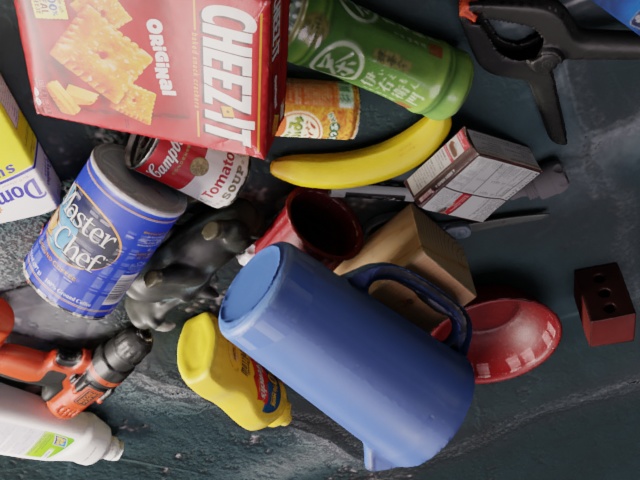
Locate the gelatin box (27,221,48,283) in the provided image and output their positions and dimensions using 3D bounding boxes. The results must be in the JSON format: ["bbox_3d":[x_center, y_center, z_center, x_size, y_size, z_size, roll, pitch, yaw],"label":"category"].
[{"bbox_3d":[-0.258,0.021,1.131,0.089,0.030,0.073,13,134,-20],"label":"gelatin box"}]

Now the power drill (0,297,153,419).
[{"bbox_3d":[-0.307,0.129,1.218,0.187,0.057,0.185,29,126,-32],"label":"power drill"}]

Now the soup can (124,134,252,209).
[{"bbox_3d":[-0.125,-0.079,1.014,0.102,0.068,0.069,26,128,-31],"label":"soup can"}]

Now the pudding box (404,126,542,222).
[{"bbox_3d":[0.155,-0.063,1.070,0.113,0.039,0.090,8,138,-46],"label":"pudding box"}]

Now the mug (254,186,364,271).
[{"bbox_3d":[-0.007,0.001,1.112,0.117,0.093,0.082,-17,158,-46],"label":"mug"}]

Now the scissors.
[{"bbox_3d":[0.144,0.003,1.174,0.201,0.016,0.096,2,133,-8],"label":"scissors"}]

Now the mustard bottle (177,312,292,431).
[{"bbox_3d":[-0.091,0.171,1.263,0.058,0.096,0.191,-26,134,18],"label":"mustard bottle"}]

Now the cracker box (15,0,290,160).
[{"bbox_3d":[-0.137,-0.163,0.879,0.214,0.072,0.164,12,137,8],"label":"cracker box"}]

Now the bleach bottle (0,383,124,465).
[{"bbox_3d":[-0.362,0.234,1.320,0.250,0.068,0.103,25,129,-32],"label":"bleach bottle"}]

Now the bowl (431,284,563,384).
[{"bbox_3d":[0.200,0.102,1.259,0.162,0.055,0.162,-4,137,-4],"label":"bowl"}]

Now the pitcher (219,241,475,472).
[{"bbox_3d":[0.030,0.099,1.040,0.242,0.149,0.145,37,131,-22],"label":"pitcher"}]

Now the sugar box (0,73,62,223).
[{"bbox_3d":[-0.317,-0.088,0.995,0.093,0.048,0.176,-13,136,5],"label":"sugar box"}]

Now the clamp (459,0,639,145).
[{"bbox_3d":[0.217,-0.177,0.974,0.209,0.036,0.165,29,135,-30],"label":"clamp"}]

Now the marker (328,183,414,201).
[{"bbox_3d":[0.069,-0.050,1.106,0.121,0.020,0.020,4,136,-11],"label":"marker"}]

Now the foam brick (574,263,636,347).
[{"bbox_3d":[0.328,0.076,1.233,0.053,0.078,0.051,-10,139,3],"label":"foam brick"}]

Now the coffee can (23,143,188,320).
[{"bbox_3d":[-0.208,-0.008,1.031,0.102,0.103,0.140,25,114,-30],"label":"coffee can"}]

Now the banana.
[{"bbox_3d":[0.051,-0.088,1.056,0.198,0.037,0.069,-23,114,14],"label":"banana"}]

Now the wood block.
[{"bbox_3d":[0.055,0.070,1.145,0.206,0.090,0.090,-39,121,22],"label":"wood block"}]
